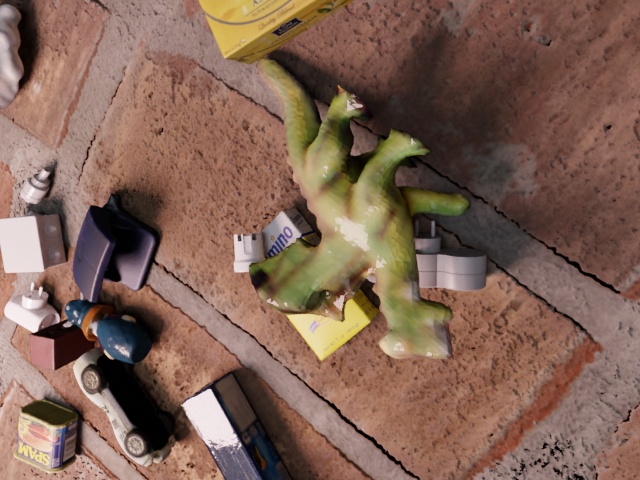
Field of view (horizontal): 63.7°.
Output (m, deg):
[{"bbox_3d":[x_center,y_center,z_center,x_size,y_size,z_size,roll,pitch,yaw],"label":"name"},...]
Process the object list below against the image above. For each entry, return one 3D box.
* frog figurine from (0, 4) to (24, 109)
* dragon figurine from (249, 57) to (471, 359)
[{"bbox_3d":[-0.517,-0.287,0.803,0.138,0.120,0.162,11,66,28],"label":"frog figurine"},{"bbox_3d":[0.002,-0.029,0.577,0.415,0.121,0.242,40,94,30],"label":"dragon figurine"}]
